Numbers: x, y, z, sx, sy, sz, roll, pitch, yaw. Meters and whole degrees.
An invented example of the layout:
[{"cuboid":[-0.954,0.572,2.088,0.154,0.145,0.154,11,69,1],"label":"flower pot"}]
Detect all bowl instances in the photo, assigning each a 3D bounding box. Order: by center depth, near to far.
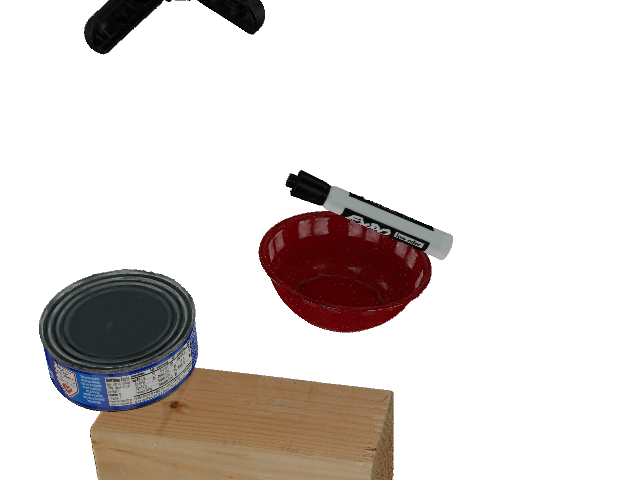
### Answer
[{"cuboid":[0.020,0.037,1.000,0.162,0.055,0.162,6,33,-4],"label":"bowl"}]

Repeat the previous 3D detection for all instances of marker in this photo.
[{"cuboid":[0.033,-0.018,0.725,0.121,0.020,0.020,23,-5,-10],"label":"marker"}]

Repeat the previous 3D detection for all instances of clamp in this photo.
[{"cuboid":[-0.094,-0.188,0.761,0.120,0.039,0.171,2,45,2],"label":"clamp"}]

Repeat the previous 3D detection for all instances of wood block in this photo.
[{"cuboid":[-0.054,0.160,0.797,0.206,0.090,0.090,5,31,13],"label":"wood block"}]

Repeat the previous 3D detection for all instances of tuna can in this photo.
[{"cuboid":[-0.112,0.055,0.598,0.086,0.034,0.086,-1,37,0],"label":"tuna can"}]
